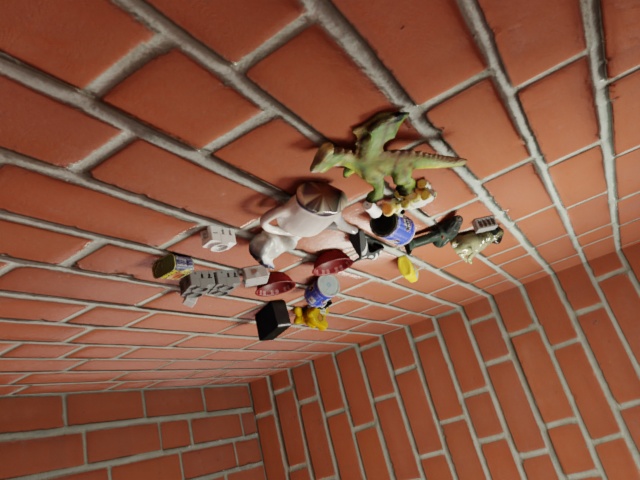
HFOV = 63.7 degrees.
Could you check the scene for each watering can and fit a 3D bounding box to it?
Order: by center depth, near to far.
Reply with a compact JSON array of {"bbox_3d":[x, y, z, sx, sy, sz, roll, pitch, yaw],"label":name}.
[{"bbox_3d":[0.004,-0.073,1.458,0.348,0.106,0.220,0,153,-31],"label":"watering can"}]

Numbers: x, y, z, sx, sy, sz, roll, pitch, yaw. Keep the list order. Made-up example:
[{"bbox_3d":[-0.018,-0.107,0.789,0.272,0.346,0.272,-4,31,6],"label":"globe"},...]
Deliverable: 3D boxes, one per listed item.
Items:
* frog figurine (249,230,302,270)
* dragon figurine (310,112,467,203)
[{"bbox_3d":[-0.140,0.005,1.604,0.160,0.124,0.135,-53,145,-3],"label":"frog figurine"},{"bbox_3d":[0.173,-0.215,1.248,0.411,0.125,0.237,-15,150,-3],"label":"dragon figurine"}]
